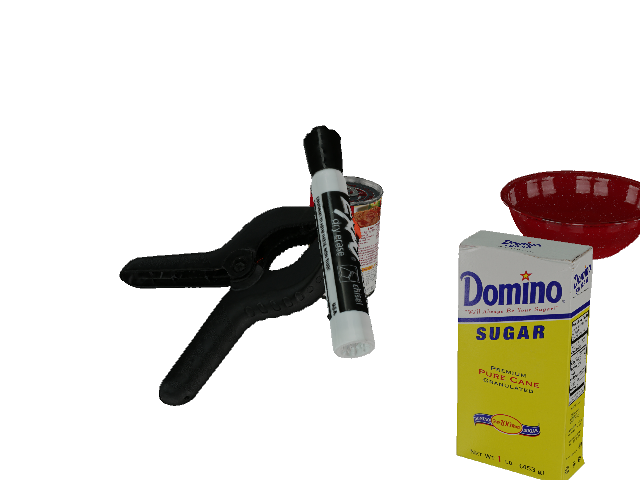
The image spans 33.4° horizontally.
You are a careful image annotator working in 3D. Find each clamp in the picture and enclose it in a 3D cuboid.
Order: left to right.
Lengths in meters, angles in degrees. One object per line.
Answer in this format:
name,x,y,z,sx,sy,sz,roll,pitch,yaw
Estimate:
clamp,-0.050,0.036,0.709,0.171,0.120,0.039,-23,-31,10

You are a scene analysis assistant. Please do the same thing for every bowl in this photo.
bowl,0.267,-0.022,1.104,0.162,0.055,0.162,-2,23,0

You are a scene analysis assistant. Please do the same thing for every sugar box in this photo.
sugar box,0.150,0.086,0.800,0.093,0.176,0.048,9,21,34

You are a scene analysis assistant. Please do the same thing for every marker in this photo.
marker,0.008,-0.003,0.503,0.020,0.121,0.020,-6,-30,-4

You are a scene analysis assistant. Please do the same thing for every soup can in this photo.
soup can,0.022,-0.002,1.004,0.068,0.102,0.068,2,24,-1
